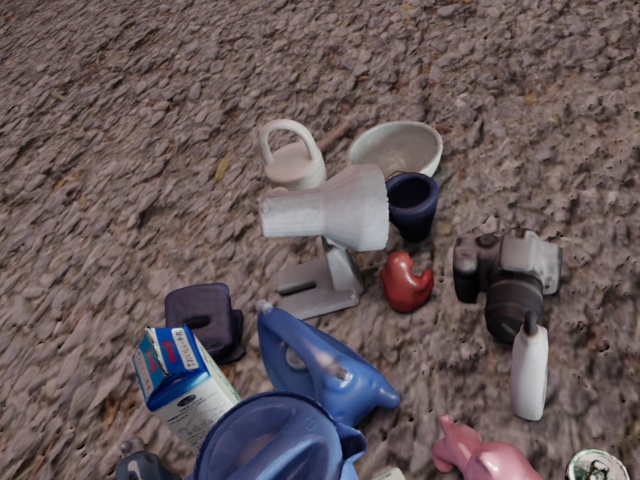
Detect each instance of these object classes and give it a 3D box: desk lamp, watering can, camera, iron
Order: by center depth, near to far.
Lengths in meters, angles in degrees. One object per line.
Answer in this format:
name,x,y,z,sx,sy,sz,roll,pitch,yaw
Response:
iron,-0.025,0.144,0.743,0.119,0.142,0.257,-40,48,-19
camera,0.243,0.057,0.762,0.142,0.101,0.137,4,50,23
desk lamp,0.007,0.003,0.814,0.203,0.214,0.117,-17,45,3
watering can,-0.040,-0.114,0.953,0.101,0.194,0.172,-18,45,3

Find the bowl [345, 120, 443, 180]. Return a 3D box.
bowl,0.132,-0.130,0.994,0.167,0.075,0.167,-10,46,10

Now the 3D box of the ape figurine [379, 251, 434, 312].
ape figurine,0.118,0.052,0.815,0.077,0.092,0.076,19,57,32

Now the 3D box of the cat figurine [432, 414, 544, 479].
cat figurine,0.173,0.235,0.606,0.067,0.118,0.127,-35,47,-14

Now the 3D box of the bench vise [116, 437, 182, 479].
bench vise,-0.209,0.301,0.605,0.122,0.220,0.206,-38,48,-17

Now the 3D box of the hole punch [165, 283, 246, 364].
hole punch,-0.172,0.126,0.847,0.108,0.091,0.101,-11,46,9

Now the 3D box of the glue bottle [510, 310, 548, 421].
glue bottle,0.236,0.131,0.642,0.037,0.173,0.078,7,51,25

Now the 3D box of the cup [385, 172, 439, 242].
cup,0.131,-0.045,0.900,0.117,0.095,0.092,6,50,24
